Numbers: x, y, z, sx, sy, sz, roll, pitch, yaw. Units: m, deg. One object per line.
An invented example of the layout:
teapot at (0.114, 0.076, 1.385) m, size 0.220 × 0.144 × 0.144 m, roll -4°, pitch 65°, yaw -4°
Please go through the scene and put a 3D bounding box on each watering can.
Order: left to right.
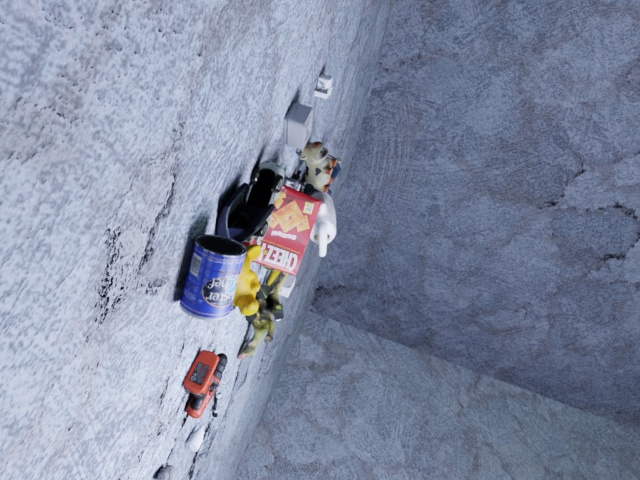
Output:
watering can at (0.005, -0.090, 1.795) m, size 0.339 × 0.104 × 0.230 m, roll 91°, pitch -5°, yaw -55°

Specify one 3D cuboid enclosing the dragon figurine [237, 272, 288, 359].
dragon figurine at (-0.188, 0.239, 1.843) m, size 0.415 × 0.122 × 0.240 m, roll -65°, pitch -176°, yaw -15°
